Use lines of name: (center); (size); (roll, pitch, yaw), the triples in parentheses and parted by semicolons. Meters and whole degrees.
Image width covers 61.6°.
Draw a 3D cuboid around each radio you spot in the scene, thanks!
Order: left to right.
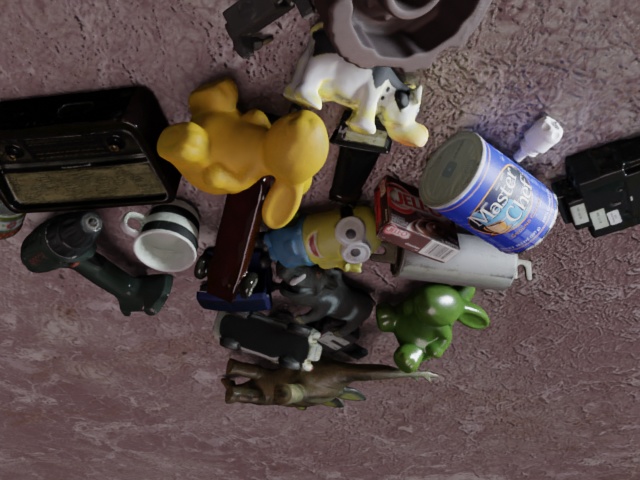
radio: (-0.298, -0.107, 0.663); (0.230, 0.073, 0.131); (-4, 137, 6)

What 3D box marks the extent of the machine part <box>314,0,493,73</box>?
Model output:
machine part: (0.081, -0.237, 0.484); (0.179, 0.056, 0.179); (-15, 145, -11)

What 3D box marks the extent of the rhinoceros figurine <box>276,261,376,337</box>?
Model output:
rhinoceros figurine: (0.005, 0.084, 0.856); (0.190, 0.073, 0.112); (31, 131, -28)

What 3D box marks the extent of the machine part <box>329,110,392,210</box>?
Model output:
machine part: (0.046, -0.101, 0.682); (0.084, 0.039, 0.138); (2, 136, -12)

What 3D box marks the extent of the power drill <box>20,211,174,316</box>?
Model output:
power drill: (-0.320, 0.038, 0.787); (0.232, 0.086, 0.207); (-9, 148, 37)

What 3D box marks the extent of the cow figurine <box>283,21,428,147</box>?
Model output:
cow figurine: (0.054, -0.165, 0.587); (0.167, 0.068, 0.098); (19, 100, -19)

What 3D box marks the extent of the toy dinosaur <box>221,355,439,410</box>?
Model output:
toy dinosaur: (-0.019, 0.261, 1.004); (0.472, 0.105, 0.198); (-14, 154, 40)

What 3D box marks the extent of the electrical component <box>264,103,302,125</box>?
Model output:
electrical component: (-0.054, -0.132, 0.663); (0.063, 0.021, 0.094); (13, 139, -9)

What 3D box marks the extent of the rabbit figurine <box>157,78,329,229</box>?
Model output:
rabbit figurine: (-0.067, -0.090, 0.595); (0.173, 0.122, 0.162); (-2, 130, 28)

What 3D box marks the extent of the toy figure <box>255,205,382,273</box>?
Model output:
toy figure: (-0.003, -0.006, 0.756); (0.180, 0.089, 0.082); (-8, 134, 23)

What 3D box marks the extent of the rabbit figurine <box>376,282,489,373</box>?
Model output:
rabbit figurine: (0.182, 0.123, 0.840); (0.159, 0.121, 0.170); (-11, 154, -11)

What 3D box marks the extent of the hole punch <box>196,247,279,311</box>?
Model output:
hole punch: (-0.132, 0.080, 0.851); (0.142, 0.092, 0.115); (-2, 141, -1)

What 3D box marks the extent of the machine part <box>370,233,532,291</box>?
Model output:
machine part: (0.193, 0.026, 0.783); (0.243, 0.079, 0.079); (7, 137, -5)

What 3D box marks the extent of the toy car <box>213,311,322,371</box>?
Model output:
toy car: (-0.090, 0.162, 0.903); (0.202, 0.073, 0.056); (13, 174, 22)

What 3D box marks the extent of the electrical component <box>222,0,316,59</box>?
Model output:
electrical component: (-0.050, -0.223, 0.536); (0.102, 0.078, 0.045); (-25, 107, 19)

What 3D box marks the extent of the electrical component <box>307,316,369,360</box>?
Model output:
electrical component: (0.036, 0.168, 0.964); (0.119, 0.048, 0.075); (29, 132, -26)

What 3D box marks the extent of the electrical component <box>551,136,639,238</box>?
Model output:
electrical component: (0.373, -0.066, 0.689); (0.134, 0.058, 0.114); (-19, 131, 22)

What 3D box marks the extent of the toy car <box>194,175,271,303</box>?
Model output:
toy car: (-0.111, -0.009, 0.732); (0.089, 0.053, 0.202); (19, 113, 7)
